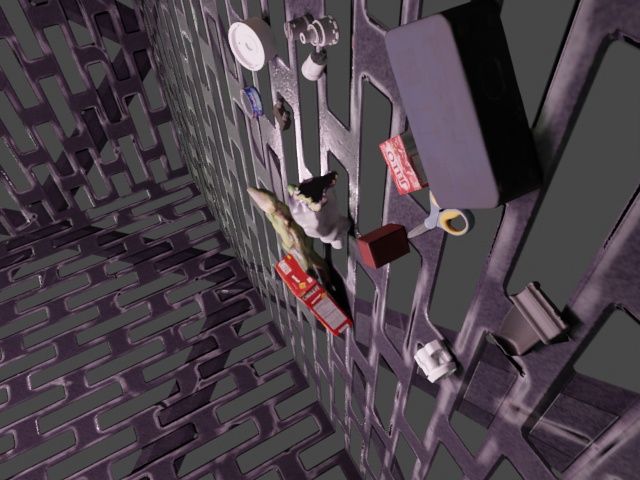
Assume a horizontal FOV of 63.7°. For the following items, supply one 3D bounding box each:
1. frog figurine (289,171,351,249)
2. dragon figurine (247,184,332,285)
[{"bbox_3d":[0.003,-0.057,1.137,0.156,0.122,0.141,71,-163,-45],"label":"frog figurine"},{"bbox_3d":[-0.050,0.015,1.270,0.404,0.121,0.248,56,-169,-26],"label":"dragon figurine"}]
